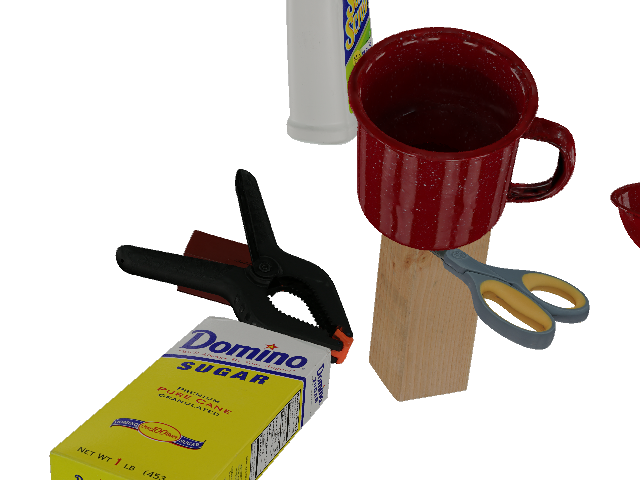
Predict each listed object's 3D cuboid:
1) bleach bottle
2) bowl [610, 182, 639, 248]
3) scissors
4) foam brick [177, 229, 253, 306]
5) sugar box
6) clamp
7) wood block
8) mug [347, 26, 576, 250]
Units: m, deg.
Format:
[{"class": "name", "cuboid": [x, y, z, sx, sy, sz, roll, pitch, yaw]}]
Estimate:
[{"class": "bleach bottle", "cuboid": [0.004, -0.216, 0.923, 0.068, 0.251, 0.102, 9, 34, 22]}, {"class": "bowl", "cuboid": [0.361, -0.013, 1.032, 0.162, 0.055, 0.162, 0, 18, 0]}, {"class": "scissors", "cuboid": [0.124, 0.018, 0.809, 0.096, 0.016, 0.202, -6, 33, -25]}, {"class": "foam brick", "cuboid": [-0.109, 0.031, 1.147, 0.078, 0.051, 0.053, 16, 30, 1]}, {"class": "sugar box", "cuboid": [-0.070, 0.107, 0.636, 0.093, 0.048, 0.176, 14, 30, 20]}, {"class": "clamp", "cuboid": [-0.062, 0.036, 0.926, 0.164, 0.210, 0.036, -30, -26, -33]}, {"class": "wood block", "cuboid": [0.117, 0.064, 1.185, 0.090, 0.206, 0.090, -6, 28, -19]}, {"class": "mug", "cuboid": [0.072, -0.047, 0.549, 0.117, 0.093, 0.081, 9, -38, 8]}]
